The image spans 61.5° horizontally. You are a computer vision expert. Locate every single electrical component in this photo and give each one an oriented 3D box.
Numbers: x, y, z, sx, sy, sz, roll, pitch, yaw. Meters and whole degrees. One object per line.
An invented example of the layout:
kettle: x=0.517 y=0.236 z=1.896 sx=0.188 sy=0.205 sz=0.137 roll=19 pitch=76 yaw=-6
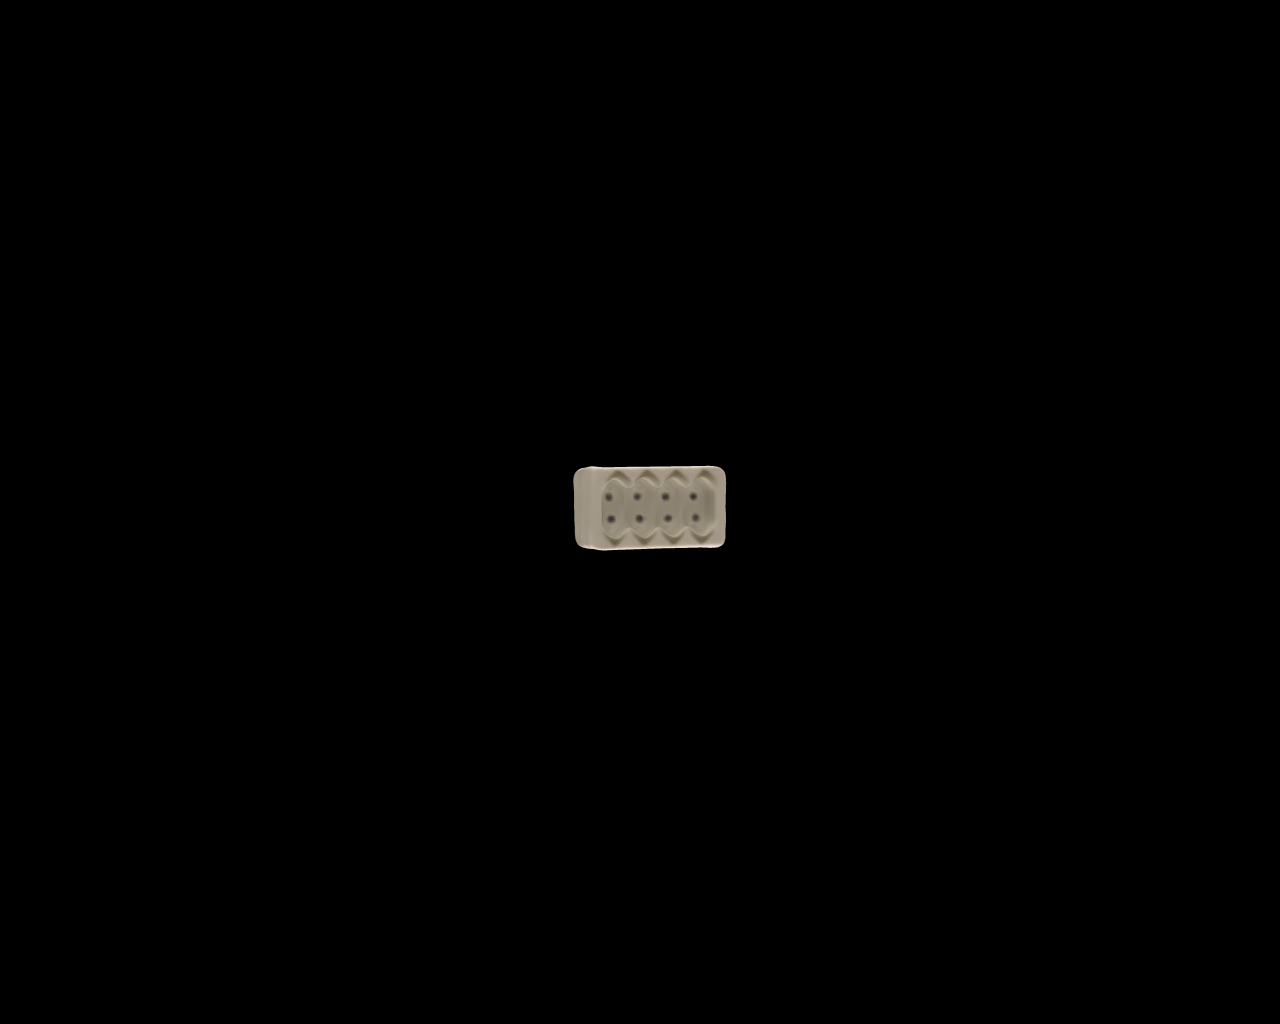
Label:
electrical component: x=0.001 y=-0.003 z=0.650 sx=0.083 sy=0.047 sz=0.075 roll=0 pitch=0 yaw=-17
